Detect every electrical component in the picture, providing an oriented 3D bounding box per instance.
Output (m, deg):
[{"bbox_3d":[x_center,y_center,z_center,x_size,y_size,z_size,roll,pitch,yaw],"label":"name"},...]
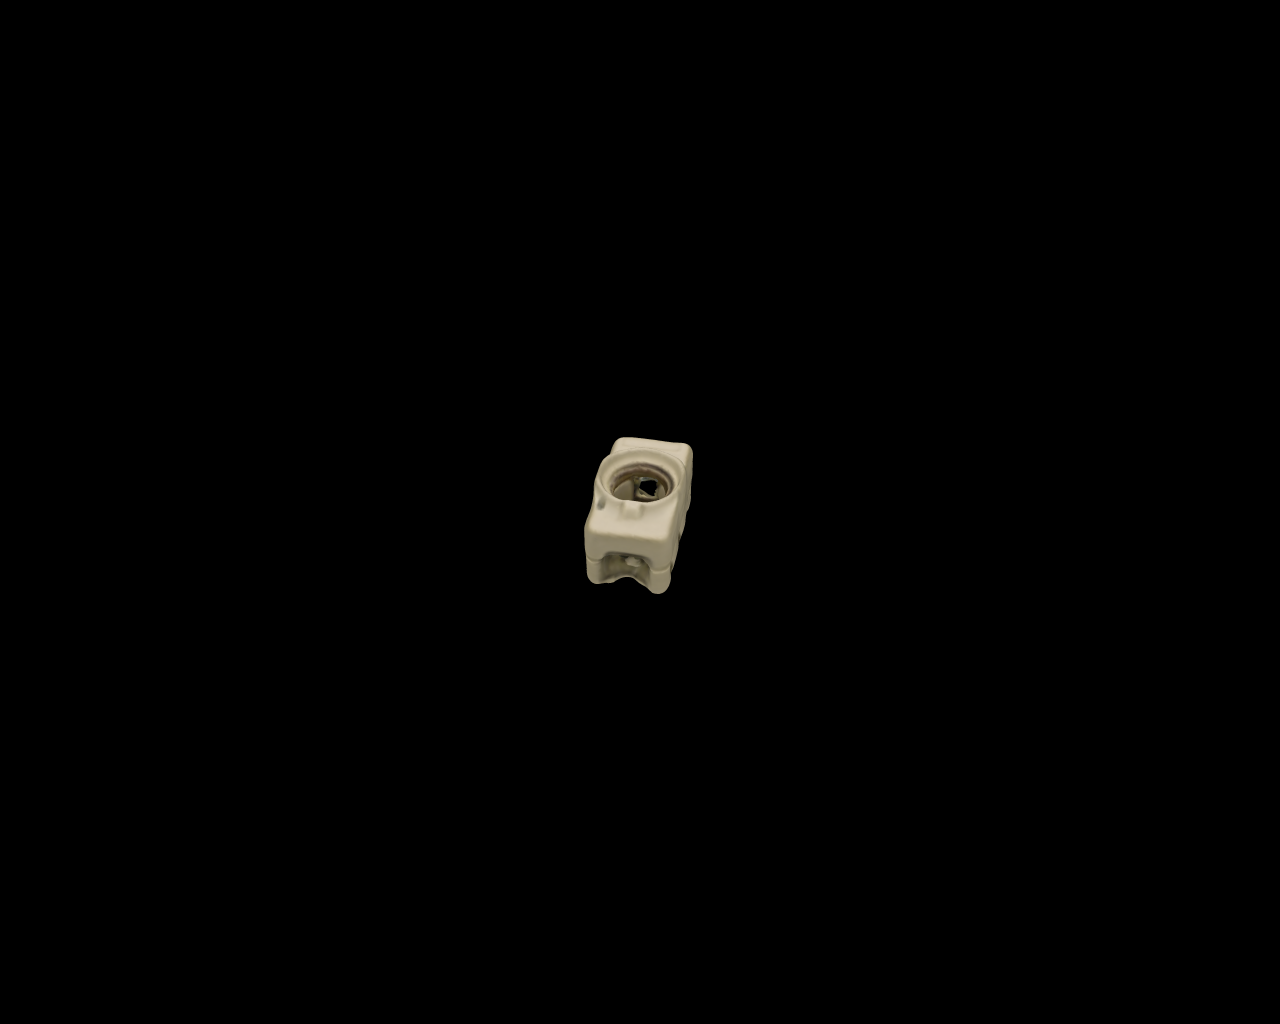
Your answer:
[{"bbox_3d":[0.001,-0.003,0.650,0.050,0.055,0.090,8,44,9],"label":"electrical component"}]
